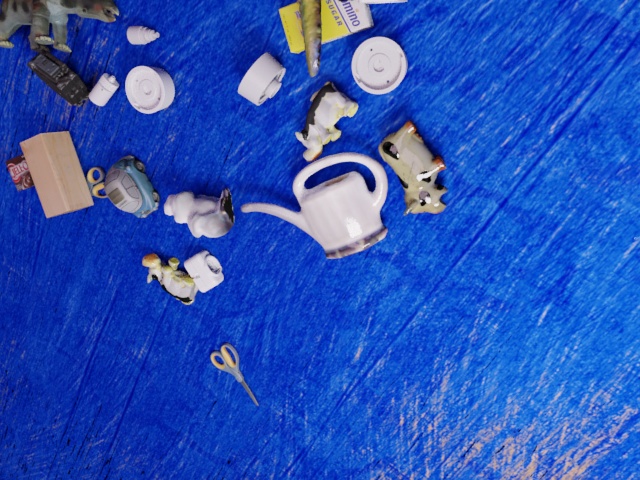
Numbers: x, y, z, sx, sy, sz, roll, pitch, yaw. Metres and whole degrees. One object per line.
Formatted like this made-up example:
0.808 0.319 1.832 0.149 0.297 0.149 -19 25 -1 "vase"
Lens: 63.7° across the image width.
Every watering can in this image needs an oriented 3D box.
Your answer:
0.003 -0.058 1.148 0.345 0.223 0.105 -22 10 24 "watering can"

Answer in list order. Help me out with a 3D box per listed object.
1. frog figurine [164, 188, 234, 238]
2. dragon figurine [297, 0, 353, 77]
-0.291 -0.061 1.234 0.159 0.141 0.120 -10 -45 4 "frog figurine"
-0.045 -0.546 1.003 0.122 0.405 0.245 -2 24 -46 "dragon figurine"
